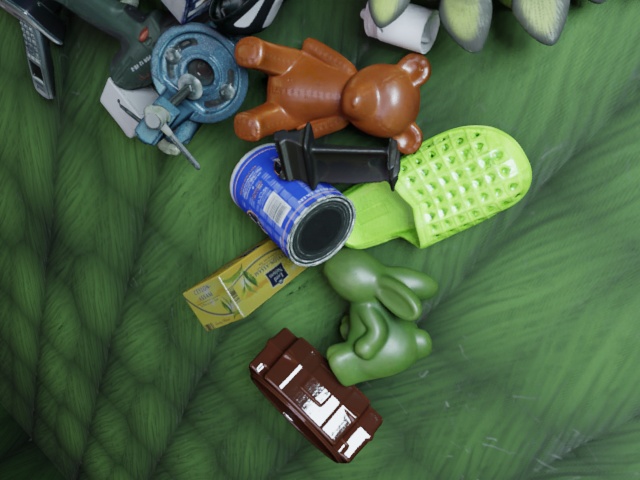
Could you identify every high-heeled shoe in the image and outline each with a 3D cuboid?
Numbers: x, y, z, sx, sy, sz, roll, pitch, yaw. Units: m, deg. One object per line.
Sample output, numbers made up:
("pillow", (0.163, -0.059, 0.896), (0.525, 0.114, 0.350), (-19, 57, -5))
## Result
("high-heeled shoe", (-0.031, -0.318, 0.531), (0.086, 0.145, 0.248), (42, 134, 10))

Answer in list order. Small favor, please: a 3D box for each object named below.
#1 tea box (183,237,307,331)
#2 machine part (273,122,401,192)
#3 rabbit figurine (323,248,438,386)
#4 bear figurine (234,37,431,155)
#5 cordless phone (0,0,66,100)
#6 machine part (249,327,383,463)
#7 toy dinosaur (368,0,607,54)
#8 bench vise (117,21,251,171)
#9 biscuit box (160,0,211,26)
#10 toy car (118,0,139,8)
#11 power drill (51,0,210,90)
("tea box", (-0.098, 0.052, 0.769), (0.098, 0.169, 0.068), (-26, 97, 41))
("machine part", (0.019, -0.087, 0.590), (0.139, 0.039, 0.084), (6, 140, 8))
("rabbit figurine", (0.067, 0.089, 0.697), (0.159, 0.121, 0.170), (-13, 109, 34))
("bear figurine", (0.014, -0.157, 0.599), (0.196, 0.132, 0.120), (22, 116, 34))
("cordless phone", (-0.499, -0.346, 0.920), (0.147, 0.089, 0.184), (33, 134, 18))
("machine part", (-0.013, 0.239, 0.811), (0.201, 0.087, 0.201), (41, 162, 11))
("toy dinosaur", (0.144, -0.256, 0.427), (0.472, 0.105, 0.198), (17, 151, 19))
("bench vise", (-0.169, -0.172, 0.656), (0.223, 0.241, 0.128), (-37, 111, 27))
("biscuit box", (-0.189, -0.337, 0.579), (0.202, 0.063, 0.059), (50, 158, -5))
("toy car", (-0.316, -0.415, 0.758), (0.073, 0.056, 0.201), (-25, 99, 36))
("power drill", (-0.259, -0.311, 0.717), (0.207, 0.086, 0.232), (30, 145, -30))
